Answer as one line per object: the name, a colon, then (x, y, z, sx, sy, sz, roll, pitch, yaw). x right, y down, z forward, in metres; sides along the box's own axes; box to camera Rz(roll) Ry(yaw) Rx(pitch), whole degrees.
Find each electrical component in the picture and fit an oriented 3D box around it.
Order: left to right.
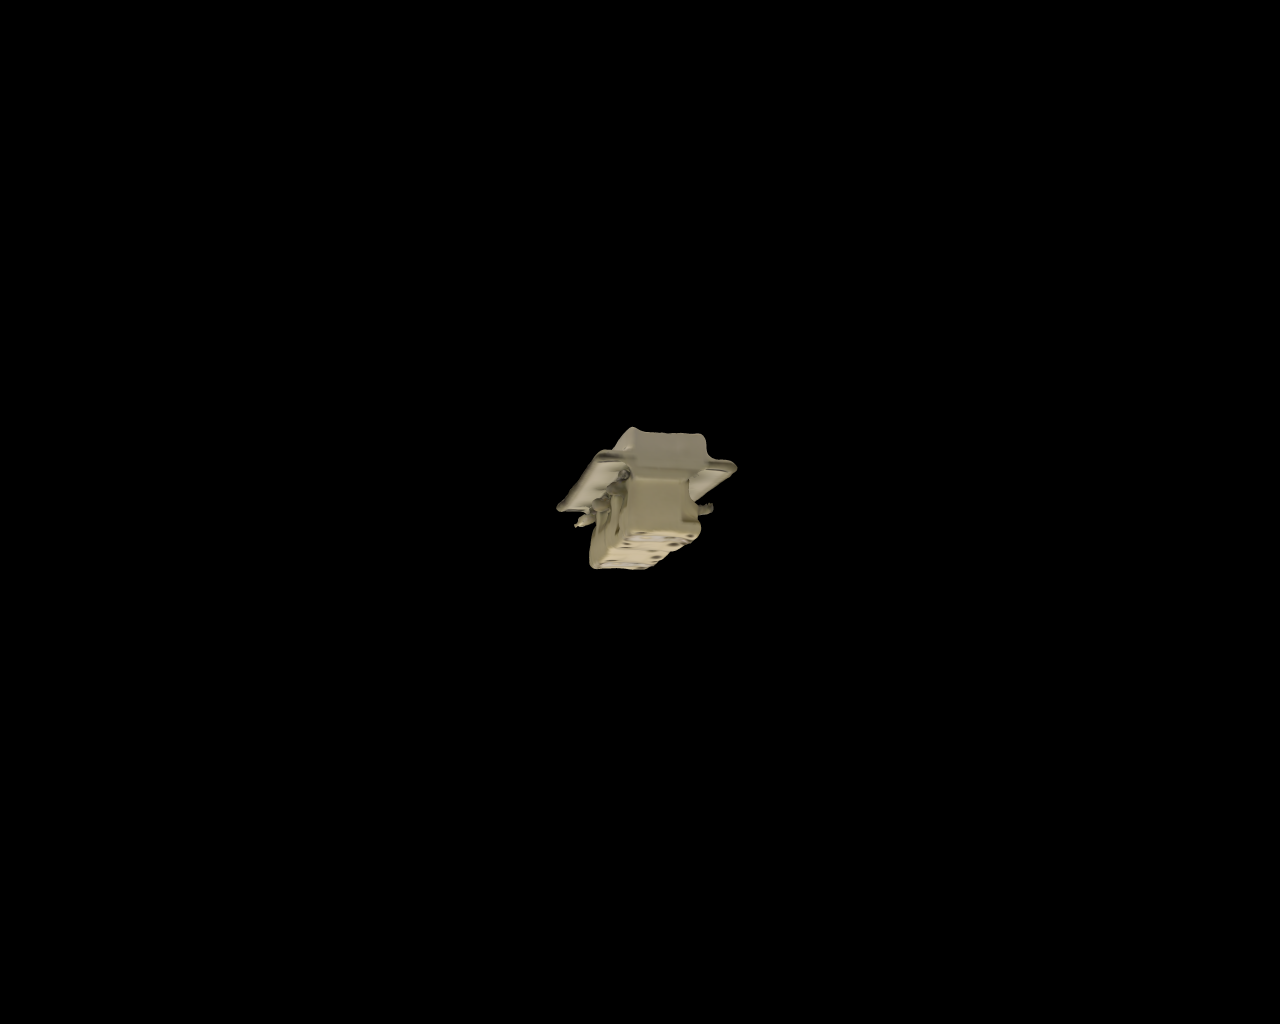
electrical component: (0.001, -0.003, 0.650, 0.079, 0.063, 0.121, 4, -14, -15)
